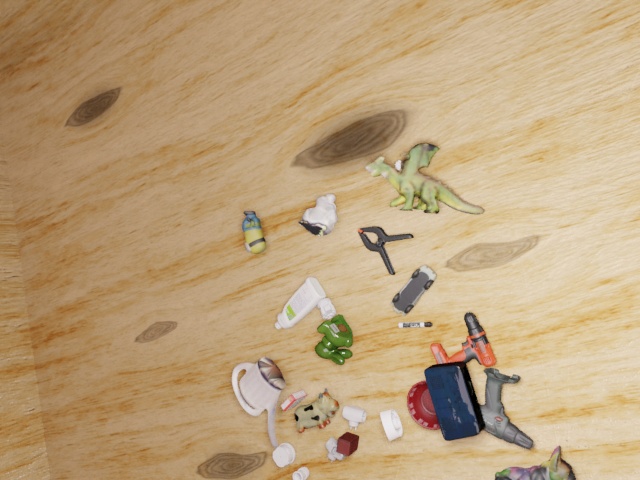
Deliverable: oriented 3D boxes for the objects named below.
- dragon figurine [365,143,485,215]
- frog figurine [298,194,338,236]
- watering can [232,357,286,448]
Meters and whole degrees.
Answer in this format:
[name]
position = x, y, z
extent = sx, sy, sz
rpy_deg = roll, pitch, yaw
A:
[dragon figurine]
position = 0.359, -0.215, 1.776
extent = 0.410, 0.122, 0.242
rpy_deg = 4, 93, 11
[frog figurine]
position = 0.006, -0.100, 1.990
extent = 0.137, 0.120, 0.163
rpy_deg = 1, 52, 36
[watering can]
position = -0.217, 0.618, 2.040
extent = 0.222, 0.104, 0.352
rpy_deg = -49, 66, 17
